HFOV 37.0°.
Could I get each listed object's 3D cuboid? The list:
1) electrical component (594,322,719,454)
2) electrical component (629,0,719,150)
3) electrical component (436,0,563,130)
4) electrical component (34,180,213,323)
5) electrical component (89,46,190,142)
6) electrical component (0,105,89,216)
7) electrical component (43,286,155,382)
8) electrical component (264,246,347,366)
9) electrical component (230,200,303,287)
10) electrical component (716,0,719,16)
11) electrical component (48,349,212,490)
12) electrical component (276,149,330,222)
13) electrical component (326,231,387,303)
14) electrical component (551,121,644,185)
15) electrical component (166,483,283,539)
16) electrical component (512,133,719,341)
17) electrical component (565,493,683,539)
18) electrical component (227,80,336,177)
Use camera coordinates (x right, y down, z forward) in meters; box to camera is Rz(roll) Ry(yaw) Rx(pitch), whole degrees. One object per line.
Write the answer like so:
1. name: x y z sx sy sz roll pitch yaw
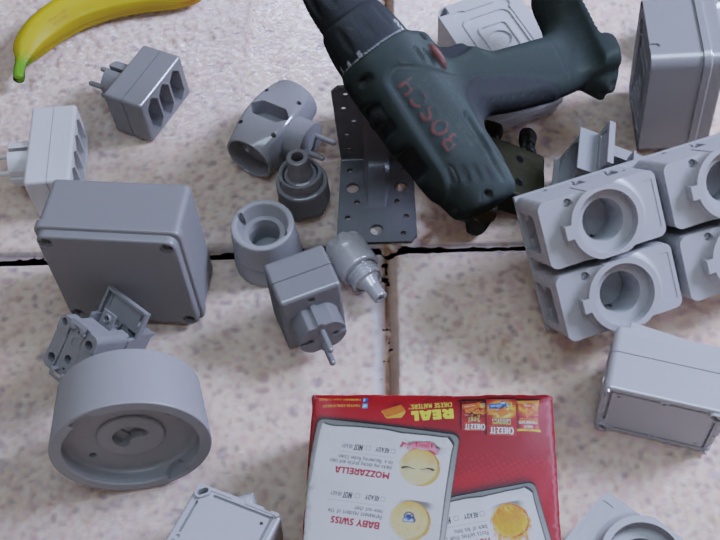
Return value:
1. electrical component: 0.219 0.082 0.751 0.096 0.061 0.061 12 58 12
2. electrical component: 0.258 -0.159 0.880 0.057 0.113 0.078 -2 56 6
3. electrical component: 0.121 -0.182 0.938 0.078 0.057 0.113 -21 57 -10
4. electrical component: -0.175 -0.013 0.815 0.109 0.108 0.056 3 54 6
5. electrical component: -0.204 -0.162 0.954 0.077 0.047 0.065 20 60 18
6. electrical component: -0.275 -0.091 0.910 0.076 0.047 0.083 -5 56 -1
7. electrical component: -0.192 0.057 0.787 0.042 0.064 0.081 32 105 22
8. electrical component: -0.034 0.035 0.798 0.047 0.065 0.076 -20 57 -9
9. electrical component: -0.074 -0.022 0.850 0.055 0.047 0.055 -2 56 3
10. electrical component: 0.302 -0.225 0.963 0.081 0.043 0.043 -23 58 -11
11. electrical component: -0.159 0.098 0.743 0.108 0.108 0.060 -10 50 -3
12. electrical component: -0.047 -0.072 0.873 0.043 0.062 0.043 -2 56 3
13. electrical component: 0.000 0.000 0.838 0.035 0.035 0.061 -28 61 -14
14. electrical component: 0.191 -0.075 0.855 0.064 0.081 0.042 20 57 -10
15. electrical component: -0.091 0.191 0.704 0.062 0.061 0.096 18 51 15
16. electrical component: 0.220 -0.027 0.791 0.186 0.105 0.060 -18 12 -8
17. electrical component: 0.177 0.192 0.684 0.089 0.055 0.050 36 65 24
18. electrical component: -0.059 -0.114 0.913 0.079 0.043 0.077 24 61 19
